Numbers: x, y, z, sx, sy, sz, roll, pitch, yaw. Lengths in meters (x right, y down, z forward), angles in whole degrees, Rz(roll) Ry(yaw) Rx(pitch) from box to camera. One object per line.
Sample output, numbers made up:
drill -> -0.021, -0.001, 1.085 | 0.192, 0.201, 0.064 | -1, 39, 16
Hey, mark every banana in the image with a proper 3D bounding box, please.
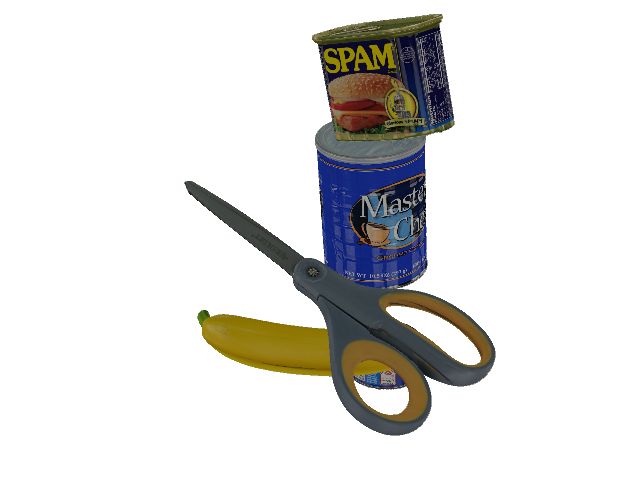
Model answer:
banana -> -0.013, 0.080, 0.853 | 0.198, 0.037, 0.069 | 8, 29, 10

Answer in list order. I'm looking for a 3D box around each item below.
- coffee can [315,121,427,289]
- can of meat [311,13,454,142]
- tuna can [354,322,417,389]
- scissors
coffee can -> 0.050, -0.037, 1.016 | 0.103, 0.140, 0.103 | -3, 29, 2
can of meat -> 0.049, -0.122, 0.812 | 0.102, 0.084, 0.057 | 4, 22, 42
tuna can -> 0.069, 0.120, 1.138 | 0.086, 0.034, 0.086 | 0, 28, 0
scissors -> -0.006, 0.036, 0.571 | 0.202, 0.096, 0.016 | 24, -39, 11
